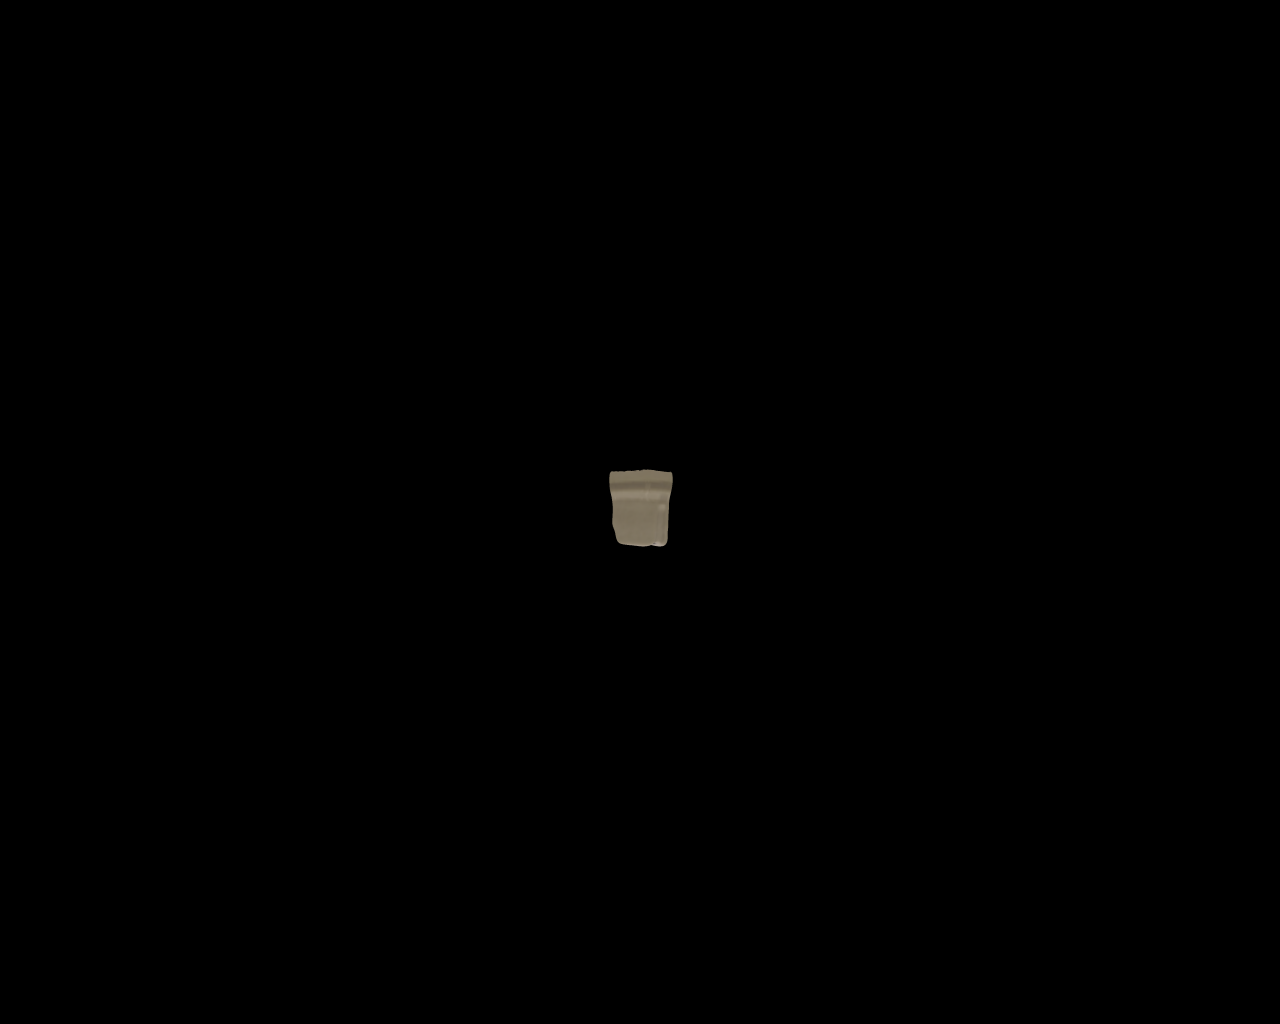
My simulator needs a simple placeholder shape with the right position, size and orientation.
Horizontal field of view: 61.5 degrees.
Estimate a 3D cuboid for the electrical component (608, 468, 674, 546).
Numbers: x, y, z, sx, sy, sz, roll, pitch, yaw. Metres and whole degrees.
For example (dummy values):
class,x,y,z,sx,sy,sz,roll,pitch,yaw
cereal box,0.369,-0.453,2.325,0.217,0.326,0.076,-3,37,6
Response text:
class,x,y,z,sx,sy,sz,roll,pitch,yaw
electrical component,0.001,-0.003,0.650,0.040,0.046,0.040,0,-2,0
